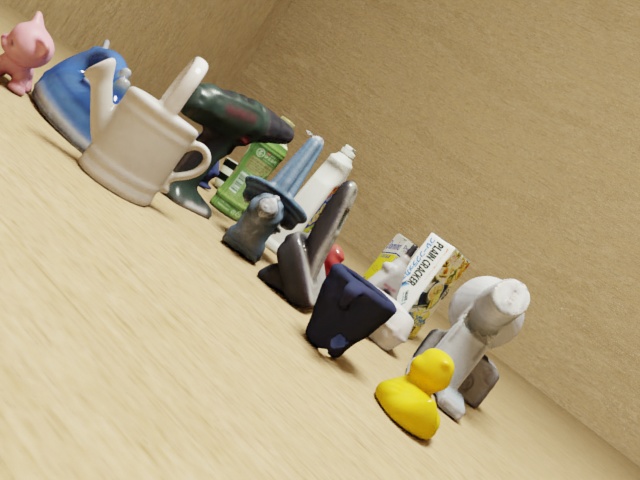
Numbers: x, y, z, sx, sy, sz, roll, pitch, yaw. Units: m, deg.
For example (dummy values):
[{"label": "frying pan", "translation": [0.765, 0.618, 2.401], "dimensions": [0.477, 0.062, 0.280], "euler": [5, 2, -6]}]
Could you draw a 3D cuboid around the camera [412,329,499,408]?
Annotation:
[{"label": "camera", "translation": [0.251, 0.215, 1.054], "dimensions": [0.143, 0.101, 0.137], "euler": [37, 4, 5]}]

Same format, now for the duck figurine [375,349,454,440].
[{"label": "duck figurine", "translation": [0.114, 0.161, 0.630], "dimensions": [0.077, 0.086, 0.104], "euler": [36, 4, -5]}]

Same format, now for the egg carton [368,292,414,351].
[{"label": "egg carton", "translation": [0.098, 0.128, 0.979], "dimensions": [0.107, 0.069, 0.150], "euler": [35, 4, -11]}]

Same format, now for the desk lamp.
[{"label": "desk lamp", "translation": [0.239, 0.150, 0.890], "dimensions": [0.118, 0.213, 0.204], "euler": [37, 4, 10]}]

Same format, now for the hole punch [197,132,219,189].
[{"label": "hole punch", "translation": [-0.267, -0.179, 1.247], "dimensions": [0.109, 0.091, 0.100], "euler": [33, 5, -36]}]

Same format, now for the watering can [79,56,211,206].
[{"label": "watering can", "translation": [-0.209, -0.152, 0.712], "dimensions": [0.174, 0.194, 0.100], "euler": [32, 6, -44]}]

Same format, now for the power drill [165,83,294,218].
[{"label": "power drill", "translation": [-0.162, -0.145, 0.929], "dimensions": [0.075, 0.208, 0.230], "euler": [39, 5, 33]}]

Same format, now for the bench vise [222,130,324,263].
[{"label": "bench vise", "translation": [-0.052, -0.069, 0.902], "dimensions": [0.122, 0.219, 0.207], "euler": [35, 4, -23]}]

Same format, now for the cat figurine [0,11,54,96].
[{"label": "cat figurine", "translation": [-0.428, -0.276, 0.834], "dimensions": [0.067, 0.117, 0.127], "euler": [34, 5, -29]}]

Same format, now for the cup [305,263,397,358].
[{"label": "cup", "translation": [0.025, 0.087, 0.656], "dimensions": [0.091, 0.095, 0.118], "euler": [37, 4, 13]}]

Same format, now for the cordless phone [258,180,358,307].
[{"label": "cordless phone", "translation": [0.008, 0.003, 0.829], "dimensions": [0.094, 0.185, 0.148], "euler": [37, 4, 6]}]

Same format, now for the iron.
[{"label": "iron", "translation": [-0.330, -0.221, 0.856], "dimensions": [0.119, 0.141, 0.257], "euler": [33, 6, -43]}]

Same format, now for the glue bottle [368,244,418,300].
[{"label": "glue bottle", "translation": [0.133, 0.078, 1.108], "dimensions": [0.078, 0.173, 0.037], "euler": [34, 5, -34]}]

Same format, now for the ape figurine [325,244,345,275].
[{"label": "ape figurine", "translation": [0.006, 0.048, 0.960], "dimensions": [0.076, 0.092, 0.078], "euler": [40, 5, 40]}]
